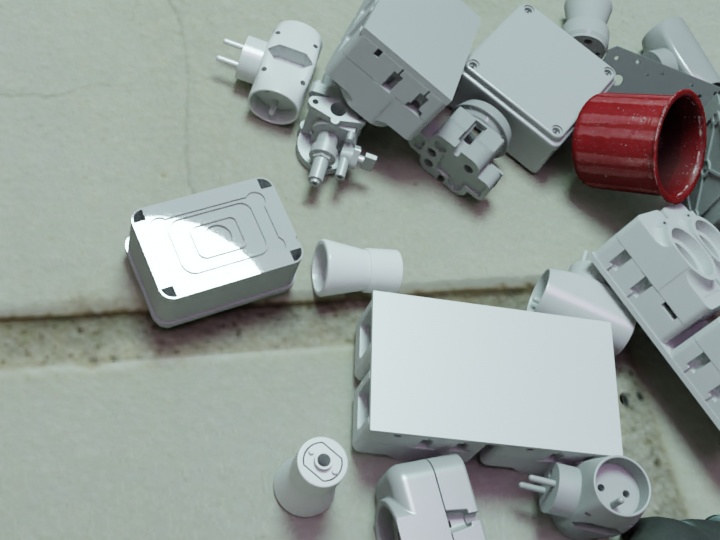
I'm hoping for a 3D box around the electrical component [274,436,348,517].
[{"bbox_3d":[-0.031,0.139,0.732,0.044,0.065,0.044,6,62,-13],"label":"electrical component"}]

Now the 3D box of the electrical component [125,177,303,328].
[{"bbox_3d":[-0.108,-0.012,0.792,0.113,0.057,0.078,-17,69,-23],"label":"electrical component"}]

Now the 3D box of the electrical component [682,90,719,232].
[{"bbox_3d":[0.320,-0.085,0.920,0.056,0.108,0.108,4,63,-11],"label":"electrical component"}]

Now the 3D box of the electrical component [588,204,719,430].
[{"bbox_3d":[0.278,0.038,0.848,0.105,0.060,0.186,-14,65,-53],"label":"electrical component"}]

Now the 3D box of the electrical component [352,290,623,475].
[{"bbox_3d":[0.091,0.087,0.795,0.186,0.060,0.105,8,62,-12],"label":"electrical component"}]

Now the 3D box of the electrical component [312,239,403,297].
[{"bbox_3d":[0.000,0.000,0.826,0.065,0.044,0.044,3,63,-19],"label":"electrical component"}]

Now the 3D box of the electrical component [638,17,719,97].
[{"bbox_3d":[0.286,-0.188,1.000,0.079,0.043,0.077,-16,69,-23],"label":"electrical component"}]

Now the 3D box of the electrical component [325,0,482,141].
[{"bbox_3d":[0.036,-0.183,0.887,0.089,0.062,0.150,38,38,-13],"label":"electrical component"}]

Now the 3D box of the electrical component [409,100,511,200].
[{"bbox_3d":[0.090,-0.104,0.895,0.078,0.058,0.057,39,63,5],"label":"electrical component"}]

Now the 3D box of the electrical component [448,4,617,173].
[{"bbox_3d":[0.149,-0.160,0.939,0.109,0.056,0.108,40,60,6],"label":"electrical component"}]

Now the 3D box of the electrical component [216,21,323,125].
[{"bbox_3d":[-0.078,-0.169,0.888,0.079,0.043,0.077,19,60,-5],"label":"electrical component"}]

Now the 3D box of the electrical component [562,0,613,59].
[{"bbox_3d":[0.209,-0.224,0.996,0.045,0.045,0.055,16,61,-7],"label":"electrical component"}]

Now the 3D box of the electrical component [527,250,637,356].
[{"bbox_3d":[0.182,0.019,0.865,0.077,0.043,0.079,24,59,-3],"label":"electrical component"}]

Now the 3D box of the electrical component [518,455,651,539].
[{"bbox_3d":[0.154,0.159,0.766,0.079,0.077,0.043,15,61,-8],"label":"electrical component"}]

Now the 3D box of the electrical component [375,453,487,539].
[{"bbox_3d":[0.047,0.180,0.739,0.059,0.053,0.095,-7,66,-19],"label":"electrical component"}]
